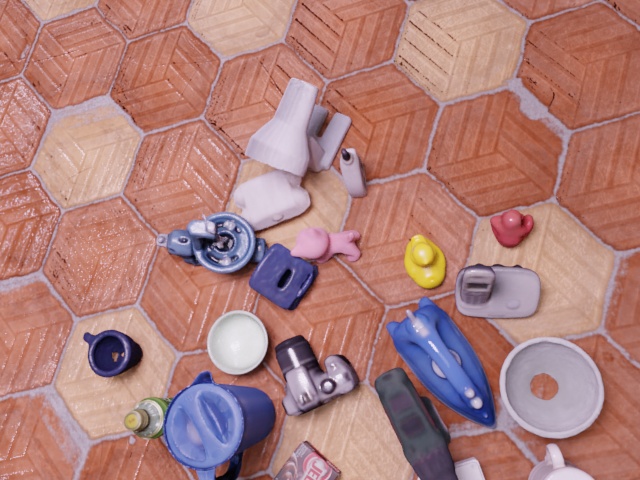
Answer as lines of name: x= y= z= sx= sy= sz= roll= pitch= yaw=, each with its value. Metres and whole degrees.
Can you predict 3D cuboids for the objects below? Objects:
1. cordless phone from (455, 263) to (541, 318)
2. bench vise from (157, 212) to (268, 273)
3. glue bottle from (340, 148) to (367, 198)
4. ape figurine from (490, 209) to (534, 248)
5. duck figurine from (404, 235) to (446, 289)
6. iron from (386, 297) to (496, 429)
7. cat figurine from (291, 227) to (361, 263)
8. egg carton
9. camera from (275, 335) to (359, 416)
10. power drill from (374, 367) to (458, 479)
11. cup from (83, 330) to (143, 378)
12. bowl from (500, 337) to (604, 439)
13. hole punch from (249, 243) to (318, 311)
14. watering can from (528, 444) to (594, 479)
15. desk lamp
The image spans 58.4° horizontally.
cordless phone: x=0.309 y=0.081 z=0.990 sx=0.147 sy=0.185 sz=0.094 roll=-2 pitch=76 yaw=11
bench vise: x=-0.224 y=0.010 z=1.097 sx=0.207 sy=0.220 sz=0.121 roll=-15 pitch=74 yaw=8
glue bottle: x=0.060 y=-0.140 z=1.099 sx=0.037 sy=0.173 sz=0.078 roll=-8 pitch=75 yaw=10
ape figurine: x=0.353 y=-0.029 z=1.056 sx=0.077 sy=0.092 sz=0.076 roll=20 pitch=82 yaw=15
duck figurine: x=0.196 y=0.037 z=1.075 sx=0.077 sy=0.086 sz=0.104 roll=-19 pitch=74 yaw=7
iron: x=0.225 y=0.221 z=0.997 sx=0.118 sy=0.141 sz=0.258 roll=-38 pitch=73 yaw=1
cat figurine: x=0.010 y=0.004 z=1.105 sx=0.127 sy=0.118 sz=0.067 roll=-8 pitch=75 yaw=10
egg carton: x=-0.098 y=-0.083 z=1.172 sx=0.150 sy=0.069 sz=0.107 roll=-23 pitch=73 yaw=6
camera: x=-0.019 y=0.242 z=1.064 sx=0.143 sy=0.101 sz=0.136 roll=-27 pitch=73 yaw=4
power drill: x=0.170 y=0.323 z=0.950 sx=0.075 sy=0.209 sz=0.229 roll=-31 pitch=73 yaw=3
cup: x=-0.411 y=0.223 z=1.151 sx=0.117 sy=0.095 sz=0.092 roll=28 pitch=84 yaw=16
bowl: x=0.393 y=0.253 z=0.991 sx=0.167 sy=0.075 sz=0.167 roll=-3 pitch=76 yaw=11
hole punch: x=-0.069 y=0.072 z=1.119 sx=0.101 sy=0.091 sz=0.109 roll=31 pitch=85 yaw=17
watering can: x=0.393 y=0.412 z=0.891 sx=0.101 sy=0.194 sz=0.172 roll=-37 pitch=73 yaw=1
desk lamp: x=-0.041 y=-0.206 z=1.114 sx=0.117 sy=0.214 sz=0.203 roll=23 pitch=83 yaw=16
